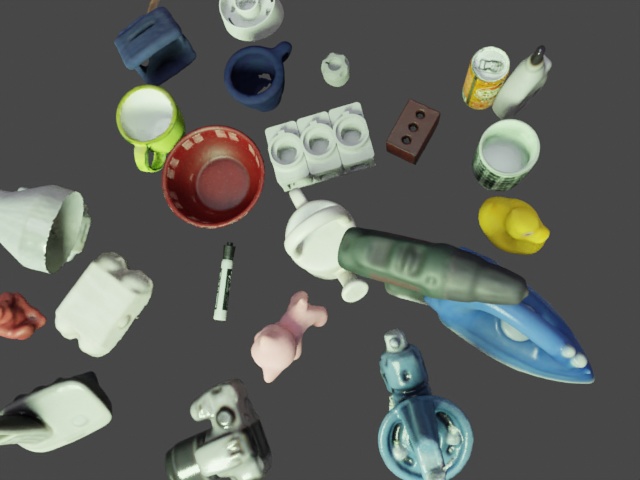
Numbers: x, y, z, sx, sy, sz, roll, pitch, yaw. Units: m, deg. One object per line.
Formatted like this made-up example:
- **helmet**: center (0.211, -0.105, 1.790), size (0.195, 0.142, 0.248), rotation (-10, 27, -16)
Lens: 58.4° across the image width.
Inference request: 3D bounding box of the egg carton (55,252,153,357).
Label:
- **egg carton**: center (-0.329, 0.099, 0.877), size (0.107, 0.069, 0.150), rotation (34, 87, 11)

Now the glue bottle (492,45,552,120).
- **glue bottle**: center (0.287, -0.225, 0.794), size (0.078, 0.173, 0.037), rotation (-42, 79, 0)

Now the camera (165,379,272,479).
- **camera**: center (-0.155, 0.288, 0.811), size (0.137, 0.101, 0.143), rotation (-24, 79, 3)

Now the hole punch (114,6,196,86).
- **hole punch**: center (-0.274, -0.318, 0.920), size (0.108, 0.091, 0.101), rotation (-36, 79, 1)

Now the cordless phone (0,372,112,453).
- **cordless phone**: center (-0.397, 0.251, 0.804), size (0.147, 0.185, 0.094), rotation (-27, 79, 3)

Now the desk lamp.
- **desk lamp**: center (-0.425, -0.026, 0.834), size (0.203, 0.213, 0.118), rotation (15, 84, 9)

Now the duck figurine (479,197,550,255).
- **duck figurine**: center (0.277, -0.026, 0.810), size (0.104, 0.086, 0.077), rotation (36, 88, 11)

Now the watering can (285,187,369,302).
- **watering can**: center (0.009, 0.001, 0.785), size (0.172, 0.194, 0.101), rotation (36, 88, 11)

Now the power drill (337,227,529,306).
- **power drill**: center (0.140, 0.042, 0.755), size (0.229, 0.208, 0.076), rotation (14, 84, 9)

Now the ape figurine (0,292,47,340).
- **ape figurine**: center (-0.484, 0.118, 0.882), size (0.076, 0.092, 0.078), rotation (-13, 80, 5)

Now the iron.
- **iron**: center (0.272, 0.113, 0.762), size (0.258, 0.141, 0.119), rotation (35, 87, 11)

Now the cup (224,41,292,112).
- **cup**: center (-0.083, -0.248, 0.884), size (0.118, 0.095, 0.091), rotation (-45, 79, -1)

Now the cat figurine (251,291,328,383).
- **cat figurine**: center (-0.050, 0.134, 0.812), size (0.067, 0.118, 0.128), rotation (33, 87, 11)

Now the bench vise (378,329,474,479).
- **bench vise**: center (0.113, 0.225, 0.726), size (0.121, 0.220, 0.207), rotation (-35, 79, 1)
